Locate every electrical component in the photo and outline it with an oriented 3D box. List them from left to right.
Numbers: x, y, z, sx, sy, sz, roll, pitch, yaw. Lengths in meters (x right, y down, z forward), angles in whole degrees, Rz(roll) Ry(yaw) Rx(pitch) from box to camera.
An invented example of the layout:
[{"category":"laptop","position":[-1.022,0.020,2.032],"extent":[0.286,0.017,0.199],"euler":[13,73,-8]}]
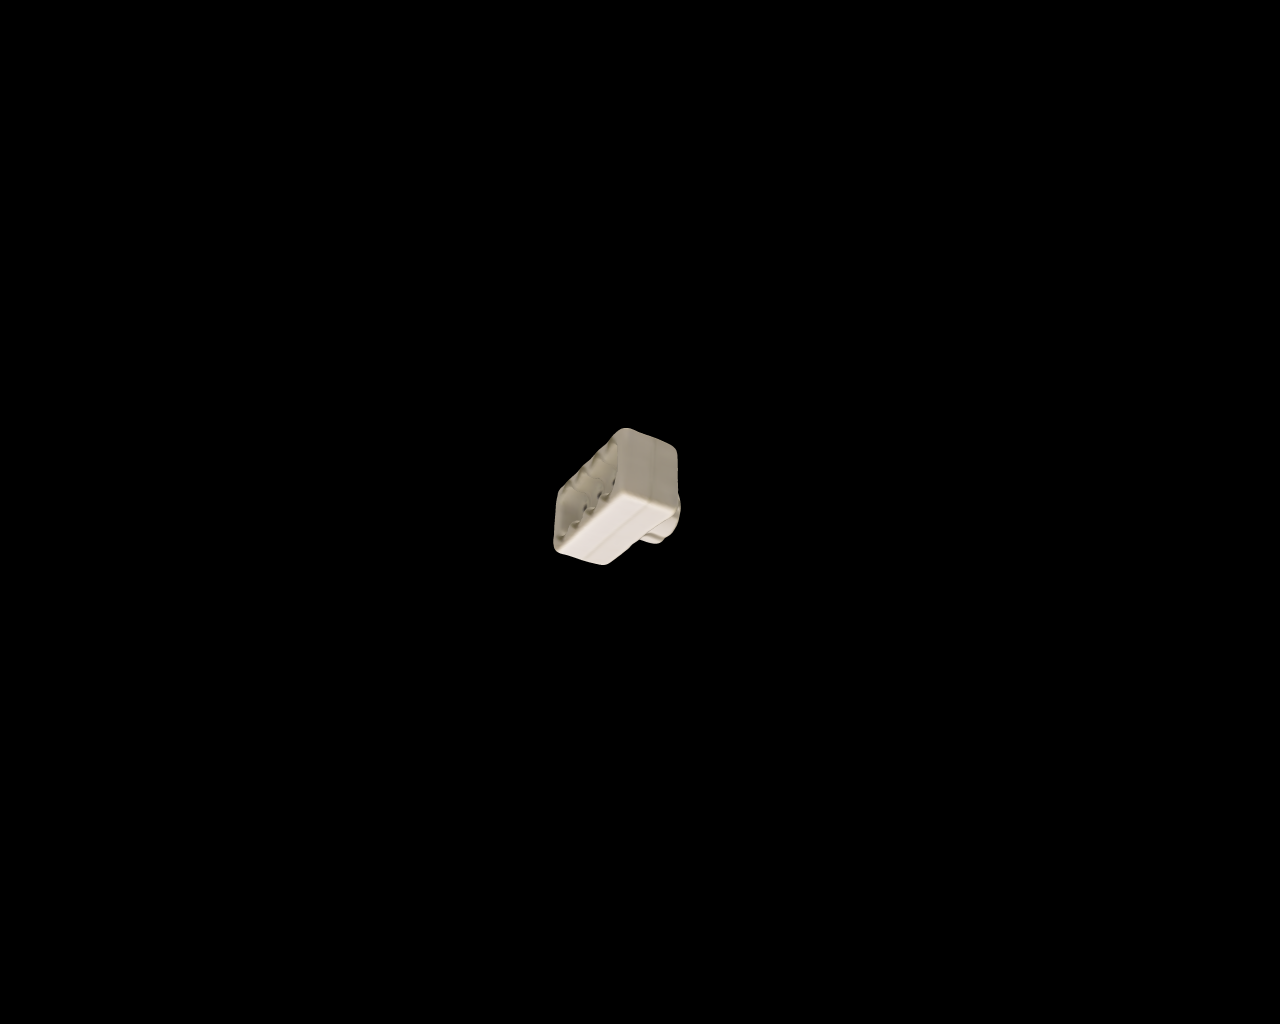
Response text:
[{"category":"electrical component","position":[0.001,-0.003,0.650],"extent":[0.076,0.047,0.083],"euler":[18,-35,-27]}]
